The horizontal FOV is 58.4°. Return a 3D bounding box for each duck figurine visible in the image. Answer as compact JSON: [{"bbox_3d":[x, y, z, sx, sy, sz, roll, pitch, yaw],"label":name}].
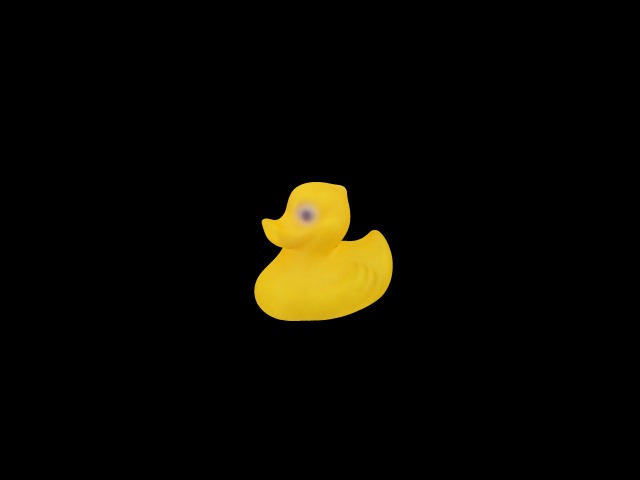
[{"bbox_3d":[0.004,0.001,0.400,0.105,0.086,0.077,-11,23,-27],"label":"duck figurine"}]
